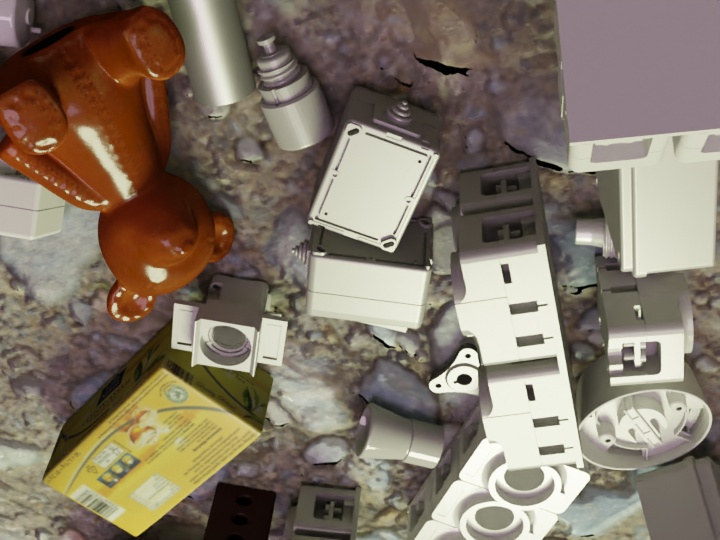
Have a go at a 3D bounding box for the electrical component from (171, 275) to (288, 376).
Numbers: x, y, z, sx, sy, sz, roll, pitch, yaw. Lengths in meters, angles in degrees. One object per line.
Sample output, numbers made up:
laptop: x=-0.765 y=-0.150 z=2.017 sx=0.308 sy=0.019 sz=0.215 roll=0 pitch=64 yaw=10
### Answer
electrical component: x=-0.092 y=0.038 z=0.777 sx=0.081 sy=0.063 sz=0.042 roll=10 pitch=124 yaw=-2

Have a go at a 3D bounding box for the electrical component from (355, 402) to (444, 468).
electrical component: x=0.033 y=0.133 z=0.848 sx=0.065 sy=0.044 sz=0.044 roll=15 pitch=125 yaw=-11

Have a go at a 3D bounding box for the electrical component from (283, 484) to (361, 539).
electrical component: x=-0.039 y=0.286 z=0.923 sx=0.060 sy=0.105 sz=0.186 roll=6 pitch=125 yaw=1

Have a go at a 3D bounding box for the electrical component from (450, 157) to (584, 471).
electrical component: x=0.106 y=0.034 z=0.730 sx=0.060 sy=0.105 sz=0.186 roll=-9 pitch=124 yaw=12

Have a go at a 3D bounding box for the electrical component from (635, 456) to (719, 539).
electrical component: x=0.264 y=0.196 z=0.827 sx=0.057 sy=0.078 sz=0.113 roll=-23 pitch=146 yaw=23

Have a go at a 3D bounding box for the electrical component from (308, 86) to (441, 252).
electrical component: x=0.012 y=-0.072 z=0.691 sx=0.062 sy=0.061 sz=0.096 roll=19 pitch=125 yaw=-8

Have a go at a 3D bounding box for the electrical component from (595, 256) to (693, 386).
electrical component: x=0.193 y=0.031 z=0.730 sx=0.056 sy=0.089 sz=0.050 roll=-5 pitch=124 yaw=9

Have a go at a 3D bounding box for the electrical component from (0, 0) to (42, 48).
electrical component: x=-0.239 y=-0.161 z=0.665 sx=0.078 sy=0.040 sz=0.040 roll=8 pitch=125 yaw=0

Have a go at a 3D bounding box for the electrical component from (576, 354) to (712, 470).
electrical component: x=0.207 y=0.106 z=0.797 sx=0.099 sy=0.064 sz=0.099 roll=3 pitch=125 yaw=4

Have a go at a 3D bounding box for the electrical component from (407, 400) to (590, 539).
electrical component: x=0.107 y=0.181 z=0.861 sx=0.089 sy=0.061 sz=0.150 roll=21 pitch=124 yaw=-9

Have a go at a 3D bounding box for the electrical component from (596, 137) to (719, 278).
electrical component: x=0.177 y=-0.070 z=0.649 sx=0.056 sy=0.108 sz=0.108 roll=-6 pitch=124 yaw=7

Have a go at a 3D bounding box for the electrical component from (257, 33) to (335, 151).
electrical component: x=-0.045 y=-0.112 z=0.681 sx=0.040 sy=0.040 sz=0.078 roll=-14 pitch=123 yaw=15

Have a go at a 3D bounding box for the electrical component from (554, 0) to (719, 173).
electrical component: x=0.153 y=-0.150 z=0.559 sx=0.105 sy=0.186 sz=0.060 roll=-5 pitch=168 yaw=8

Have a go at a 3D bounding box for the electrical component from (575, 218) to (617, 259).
electrical component: x=0.176 y=-0.024 z=0.721 sx=0.062 sy=0.048 sz=0.048 roll=3 pitch=126 yaw=12

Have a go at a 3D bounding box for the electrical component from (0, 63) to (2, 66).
electrical component: x=-0.249 y=-0.114 z=0.692 sx=0.055 sy=0.055 sz=0.047 roll=-37 pitch=111 yaw=27

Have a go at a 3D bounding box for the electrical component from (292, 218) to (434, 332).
electrical component: x=0.000 y=0.000 z=0.743 sx=0.096 sy=0.061 sz=0.061 roll=7 pitch=126 yaw=0

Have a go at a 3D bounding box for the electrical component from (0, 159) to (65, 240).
electrical component: x=-0.228 y=-0.064 z=0.723 sx=0.047 sy=0.065 sz=0.076 roll=9 pitch=96 yaw=-1
